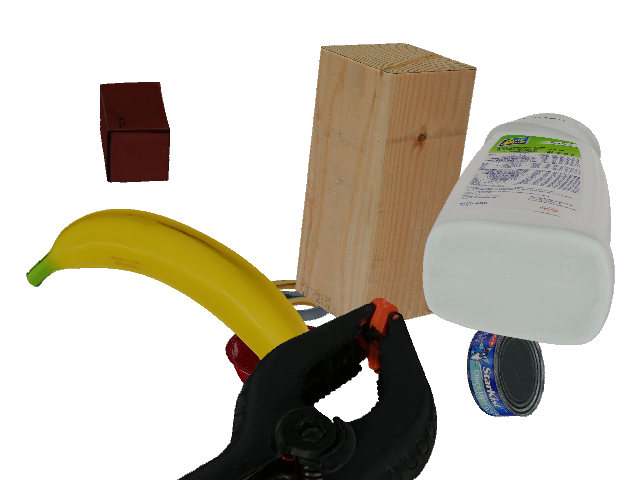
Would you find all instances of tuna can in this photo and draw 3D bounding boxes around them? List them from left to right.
[{"bbox_3d":[0.170,0.119,0.982,0.034,0.086,0.085,-9,-6,40],"label":"tuna can"}]

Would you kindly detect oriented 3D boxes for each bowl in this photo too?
[{"bbox_3d":[-0.041,0.164,1.359,0.162,0.055,0.162,4,22,-2],"label":"bowl"}]

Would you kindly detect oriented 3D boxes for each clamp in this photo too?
[{"bbox_3d":[0.003,0.090,0.395,0.120,0.039,0.171,27,50,19],"label":"clamp"}]

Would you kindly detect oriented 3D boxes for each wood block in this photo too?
[{"bbox_3d":[0.049,-0.045,0.851,0.090,0.206,0.090,-10,27,-36],"label":"wood block"}]

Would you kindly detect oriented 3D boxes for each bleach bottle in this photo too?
[{"bbox_3d":[0.137,-0.027,0.656,0.103,0.068,0.250,9,26,17],"label":"bleach bottle"}]

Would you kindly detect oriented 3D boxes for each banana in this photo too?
[{"bbox_3d":[-0.080,0.026,0.640,0.198,0.070,0.037,21,26,12],"label":"banana"}]

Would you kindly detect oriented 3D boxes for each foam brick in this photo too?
[{"bbox_3d":[-0.157,-0.092,0.898,0.053,0.051,0.078,-3,39,-13],"label":"foam brick"}]

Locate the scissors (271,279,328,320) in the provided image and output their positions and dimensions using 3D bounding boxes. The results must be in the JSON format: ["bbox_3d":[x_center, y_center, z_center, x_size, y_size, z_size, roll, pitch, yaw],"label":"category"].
[{"bbox_3d":[0.034,0.067,1.183,0.202,0.016,0.096,3,22,4],"label":"scissors"}]
